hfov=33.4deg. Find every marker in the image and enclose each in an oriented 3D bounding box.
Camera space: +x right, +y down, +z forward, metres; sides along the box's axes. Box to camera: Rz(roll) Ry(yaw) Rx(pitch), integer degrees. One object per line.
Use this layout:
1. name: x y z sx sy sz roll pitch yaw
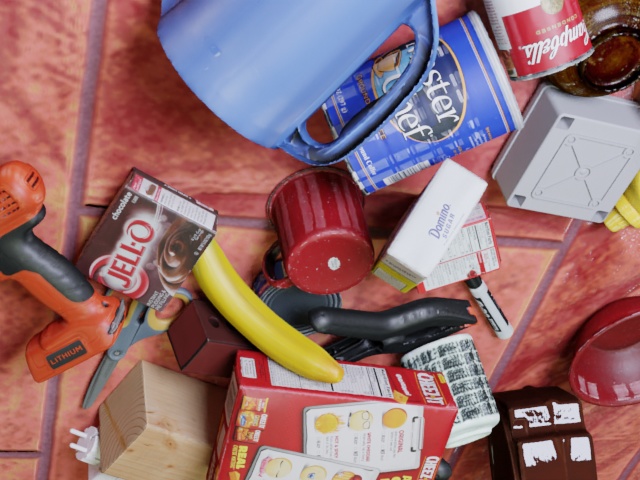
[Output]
1. marker: 0.173 0.064 1.108 0.020 0.020 0.121 -26 133 12

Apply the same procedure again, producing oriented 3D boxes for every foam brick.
1. foam brick: -0.100 0.098 1.045 0.078 0.053 0.051 13 129 -43

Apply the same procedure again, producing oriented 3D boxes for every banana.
1. banana: -0.060 0.067 0.990 0.037 0.198 0.070 -42 177 -26

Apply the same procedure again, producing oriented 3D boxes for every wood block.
1. wood block: -0.122 0.217 1.137 0.205 0.091 0.090 25 123 -31

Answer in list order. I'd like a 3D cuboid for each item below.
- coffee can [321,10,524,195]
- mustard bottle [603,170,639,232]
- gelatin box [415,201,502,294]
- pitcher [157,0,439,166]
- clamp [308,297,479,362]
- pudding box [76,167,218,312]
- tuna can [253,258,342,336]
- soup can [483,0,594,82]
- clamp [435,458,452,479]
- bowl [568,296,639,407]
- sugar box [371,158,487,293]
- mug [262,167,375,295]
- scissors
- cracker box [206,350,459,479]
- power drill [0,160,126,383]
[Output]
1. coffee can: 0.081 -0.110 0.867 0.140 0.103 0.102 -23 133 10
2. mustard bottle: 0.343 -0.072 0.992 0.096 0.058 0.192 30 120 -33
3. gelatin box: 0.128 0.007 1.038 0.089 0.030 0.073 -18 133 4
4. pitcher: 0.016 -0.180 0.766 0.243 0.145 0.149 -40 133 20
5. clamp: 0.060 0.098 1.084 0.209 0.036 0.165 -8 154 -25
6. pudding box: -0.155 0.002 0.953 0.090 0.039 0.114 27 121 -16
7. tuna can: -0.023 0.056 1.047 0.086 0.034 0.086 -6 134 -7
8. soup can: 0.162 -0.182 0.817 0.068 0.068 0.102 -20 105 6
9. clamp: 0.074 0.181 1.156 0.171 0.120 0.039 31 118 -5
10. bowl: 0.341 0.112 1.166 0.162 0.055 0.162 -6 133 -7
11. sugar box: 0.090 -0.007 0.914 0.048 0.176 0.093 33 85 0
12. mug: -0.006 0.001 0.967 0.117 0.081 0.093 -35 130 19
13. scissors: -0.183 0.105 1.071 0.096 0.016 0.202 3 132 -15
14. cracker box: 0.007 0.198 1.044 0.213 0.072 0.164 8 118 -13
15. power drill: -0.276 0.038 0.932 0.185 0.057 0.187 -26 118 22
